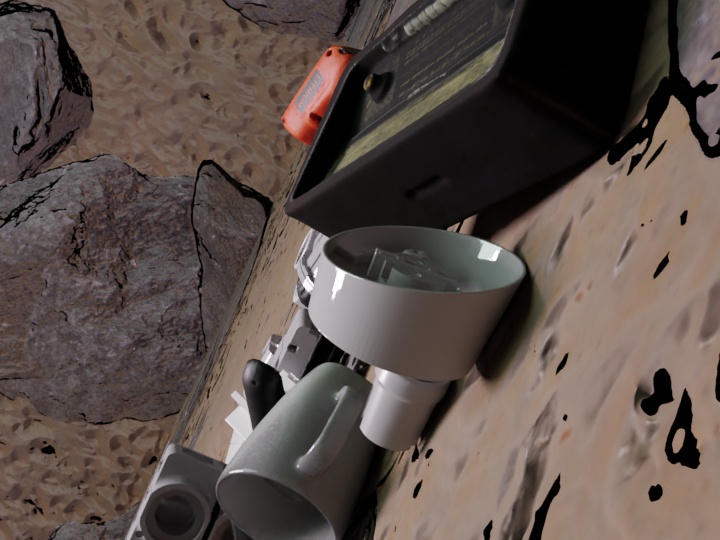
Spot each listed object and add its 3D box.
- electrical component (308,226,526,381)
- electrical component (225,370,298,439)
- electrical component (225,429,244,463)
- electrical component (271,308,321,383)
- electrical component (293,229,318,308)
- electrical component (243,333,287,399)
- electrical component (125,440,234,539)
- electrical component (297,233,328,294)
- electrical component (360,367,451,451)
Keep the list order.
[{"bbox_3d":[0.026,0.011,0.542,0.099,0.099,0.064,-90,19,-69],"label":"electrical component"},{"bbox_3d":[-0.063,0.118,0.852,0.064,0.042,0.081,-43,-37,-11],"label":"electrical component"},{"bbox_3d":[-0.090,0.164,0.940,0.055,0.055,0.047,138,151,-69],"label":"electrical component"},{"bbox_3d":[-0.047,0.084,0.910,0.055,0.050,0.089,-98,33,-73],"label":"electrical component"},{"bbox_3d":[-0.025,-0.008,0.993,0.108,0.060,0.108,-156,90,-81],"label":"electrical component"},{"bbox_3d":[-0.072,0.101,0.994,0.057,0.058,0.078,-60,10,17],"label":"electrical component"},{"bbox_3d":[-0.142,0.246,0.859,0.060,0.105,0.186,-179,113,-80],"label":"electrical component"},{"bbox_3d":[0.000,0.000,0.767,0.051,0.080,0.080,-56,12,24],"label":"electrical component"},{"bbox_3d":[0.023,0.069,0.580,0.040,0.040,0.046,-85,15,-65],"label":"electrical component"}]
